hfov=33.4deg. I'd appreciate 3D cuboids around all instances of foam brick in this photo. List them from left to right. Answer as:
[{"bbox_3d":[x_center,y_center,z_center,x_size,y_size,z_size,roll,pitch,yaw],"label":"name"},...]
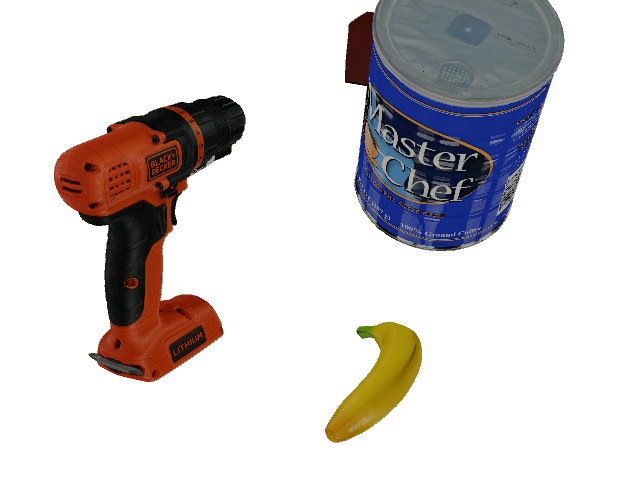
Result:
[{"bbox_3d":[0.065,-0.153,0.876,0.078,0.051,0.053,13,26,18],"label":"foam brick"}]

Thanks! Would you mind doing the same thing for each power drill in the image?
[{"bbox_3d":[-0.114,-0.005,0.790,0.057,0.188,0.184,12,26,32],"label":"power drill"}]

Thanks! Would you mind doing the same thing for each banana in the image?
[{"bbox_3d":[0.054,0.117,0.933,0.070,0.037,0.197,-27,12,19],"label":"banana"}]

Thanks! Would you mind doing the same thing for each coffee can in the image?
[{"bbox_3d":[0.076,-0.074,0.625,0.102,0.103,0.140,0,-34,-3],"label":"coffee can"}]

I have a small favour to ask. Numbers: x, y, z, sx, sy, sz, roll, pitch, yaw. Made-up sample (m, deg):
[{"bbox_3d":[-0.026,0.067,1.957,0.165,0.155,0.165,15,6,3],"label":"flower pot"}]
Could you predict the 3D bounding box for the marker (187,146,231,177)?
[{"bbox_3d":[-0.129,-0.070,1.026,0.020,0.020,0.120,0,27,44],"label":"marker"}]
